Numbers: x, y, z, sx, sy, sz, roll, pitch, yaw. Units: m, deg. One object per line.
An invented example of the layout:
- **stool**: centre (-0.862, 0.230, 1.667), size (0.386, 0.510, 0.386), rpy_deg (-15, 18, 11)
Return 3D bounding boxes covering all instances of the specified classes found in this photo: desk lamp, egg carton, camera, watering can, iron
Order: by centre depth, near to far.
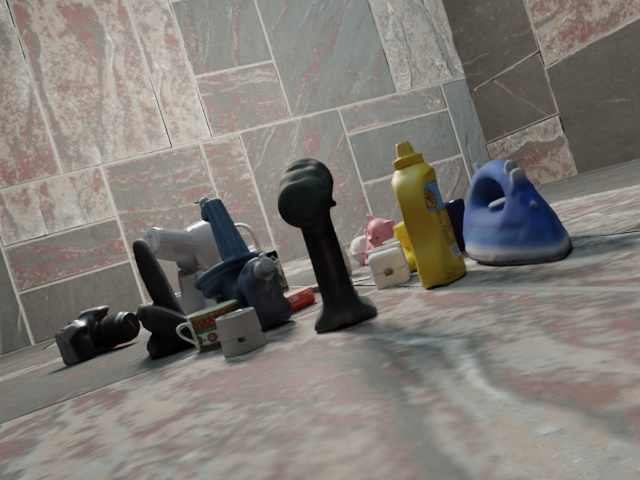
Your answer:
- **iron**: centre (0.255, -0.048, 0.770), size (0.118, 0.141, 0.258), rpy_deg (-17, 1, 2)
- **desk lamp**: centre (-0.257, 0.069, 1.131), size (0.117, 0.213, 0.204), rpy_deg (-17, 1, 31)
- **camera**: centre (-0.476, 0.195, 1.248), size (0.136, 0.101, 0.143), rpy_deg (-17, 1, 20)
- **watering can**: centre (-0.188, 0.053, 1.445), size (0.101, 0.194, 0.172), rpy_deg (-18, 1, -10)
- **egg carton**: centre (0.150, 0.013, 1.447), size (0.150, 0.069, 0.107), rpy_deg (-17, 1, -1)

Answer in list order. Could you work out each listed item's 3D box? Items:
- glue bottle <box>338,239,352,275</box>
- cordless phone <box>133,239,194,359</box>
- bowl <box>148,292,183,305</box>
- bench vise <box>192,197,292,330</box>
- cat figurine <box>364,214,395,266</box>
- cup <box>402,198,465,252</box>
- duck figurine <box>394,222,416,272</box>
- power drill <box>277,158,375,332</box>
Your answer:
- **glue bottle**: centre (0.012, 0.004, 1.258), size (0.078, 0.173, 0.037), rpy_deg (-17, 1, 27)
- **cordless phone**: centre (-0.259, 0.088, 0.929), size (0.094, 0.185, 0.147), rpy_deg (-18, 1, -25)
- **bowl**: centre (-0.291, 0.151, 1.266), size (0.167, 0.075, 0.167), rpy_deg (-17, 1, 1)
- **bench vise**: centre (-0.118, 0.026, 0.876), size (0.206, 0.220, 0.122), rpy_deg (-16, 1, 43)
- **cat figurine**: centre (0.133, -0.006, 1.323), size (0.067, 0.118, 0.127), rpy_deg (-18, 1, -17)
- **cup**: centre (0.214, -0.015, 1.030), size (0.118, 0.095, 0.091), rpy_deg (-17, 1, -3)
- **duck figurine**: centre (0.152, 0.010, 0.990), size (0.104, 0.086, 0.077), rpy_deg (-18, 1, -11)
- **power drill**: centre (0.001, -0.003, 0.700), size (0.075, 0.208, 0.230), rpy_deg (-17, 1, 3)
